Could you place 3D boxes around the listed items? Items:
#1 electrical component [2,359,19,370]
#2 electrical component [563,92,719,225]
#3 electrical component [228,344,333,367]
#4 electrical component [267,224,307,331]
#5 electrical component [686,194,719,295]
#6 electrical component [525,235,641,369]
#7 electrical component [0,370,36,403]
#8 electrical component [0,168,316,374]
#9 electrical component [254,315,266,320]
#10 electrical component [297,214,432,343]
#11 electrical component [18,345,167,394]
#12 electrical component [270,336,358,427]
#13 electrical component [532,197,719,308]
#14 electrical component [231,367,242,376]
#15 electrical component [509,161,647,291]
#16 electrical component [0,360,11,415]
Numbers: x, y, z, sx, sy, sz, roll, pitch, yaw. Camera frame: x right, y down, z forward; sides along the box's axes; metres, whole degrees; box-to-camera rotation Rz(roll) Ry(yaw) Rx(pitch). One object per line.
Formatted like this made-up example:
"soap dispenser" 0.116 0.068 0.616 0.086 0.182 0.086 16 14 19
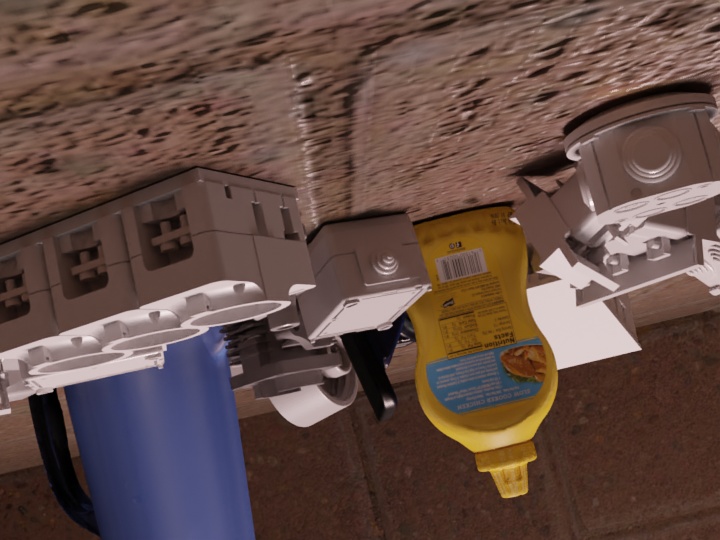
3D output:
"electrical component" -0.223 0.045 0.694 0.040 0.040 0.078 -16 171 18
"electrical component" 0.151 -0.058 0.564 0.080 0.051 0.080 -13 171 -2
"electrical component" -0.070 0.053 0.914 0.089 0.055 0.050 -13 171 -4
"electrical component" -0.050 0.003 0.618 0.048 0.062 0.048 -13 171 -2
"electrical component" 0.260 -0.038 0.727 0.099 0.048 0.099 -55 180 -13
"electrical component" 0.155 0.024 0.899 0.105 0.060 0.186 -17 152 22
"electrical component" -0.262 0.068 0.766 0.066 0.047 0.077 -7 170 -39
"electrical component" -0.110 0.006 0.547 0.150 0.061 0.089 -18 170 26
"electrical component" -0.082 0.009 0.665 0.055 0.048 0.066 -6 172 6
"electrical component" 0.000 0.000 0.695 0.062 0.061 0.096 -9 162 -24
"electrical component" -0.158 0.033 0.650 0.096 0.061 0.061 -12 170 -12
"electrical component" -0.044 0.090 1.032 0.060 0.108 0.108 -24 167 24
"electrical component" 0.171 -0.028 0.718 0.063 0.078 0.121 8 162 -25
"electrical component" -0.141 0.090 1.058 0.089 0.050 0.056 -8 170 -29
"electrical component" 0.131 -0.031 0.637 0.042 0.081 0.064 26 117 -39
"electrical component" -0.259 0.048 0.581 0.121 0.078 0.063 -9 148 -23
